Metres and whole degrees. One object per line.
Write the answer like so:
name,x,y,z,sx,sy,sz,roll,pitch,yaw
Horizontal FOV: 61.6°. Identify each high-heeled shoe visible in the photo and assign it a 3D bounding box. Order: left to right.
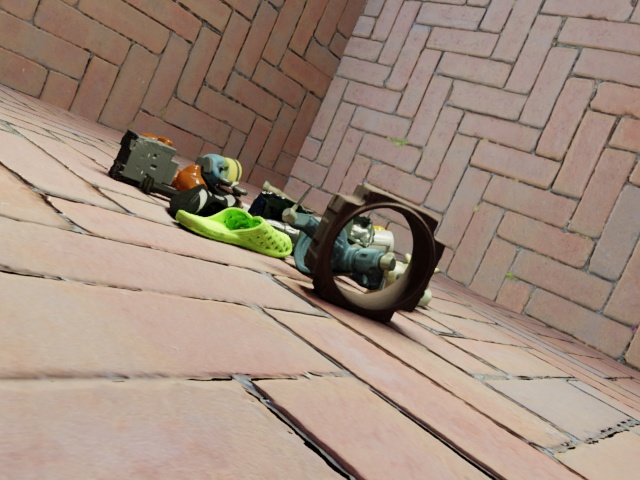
high-heeled shoe,-0.232,-0.051,1.123,0.145,0.086,0.249,61,16,-21

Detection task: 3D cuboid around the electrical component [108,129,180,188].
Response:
electrical component,-0.386,-0.171,1.202,0.134,0.114,0.058,17,11,-47

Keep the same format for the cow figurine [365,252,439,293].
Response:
cow figurine,0.183,0.082,1.156,0.086,0.127,0.195,31,10,31

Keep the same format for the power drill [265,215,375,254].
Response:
power drill,0.002,-0.009,1.183,0.232,0.086,0.207,30,-38,-30

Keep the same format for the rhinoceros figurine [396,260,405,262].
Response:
rhinoceros figurine,0.226,0.092,1.647,0.112,0.073,0.191,8,15,-33

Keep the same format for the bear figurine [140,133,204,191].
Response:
bear figurine,-0.358,-0.176,1.346,0.196,0.131,0.120,19,8,12

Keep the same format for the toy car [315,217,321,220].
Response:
toy car,-0.003,-0.004,1.343,0.162,0.103,0.109,23,5,10

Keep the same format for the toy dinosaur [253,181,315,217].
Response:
toy dinosaur,-0.096,-0.081,1.772,0.199,0.105,0.471,33,1,12

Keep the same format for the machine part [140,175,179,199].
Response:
machine part,-0.325,-0.100,1.193,0.139,0.039,0.084,23,10,-31

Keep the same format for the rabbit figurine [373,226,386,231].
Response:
rabbit figurine,0.102,0.010,1.492,0.173,0.122,0.162,-7,-44,9

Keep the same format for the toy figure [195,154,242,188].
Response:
toy figure,-0.274,-0.193,1.475,0.082,0.089,0.180,34,3,19

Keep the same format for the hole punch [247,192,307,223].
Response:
hole punch,-0.114,-0.051,1.279,0.142,0.115,0.092,21,-3,-36

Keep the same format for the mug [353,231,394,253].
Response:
mug,0.123,0.015,1.324,0.107,0.080,0.109,3,-1,-10

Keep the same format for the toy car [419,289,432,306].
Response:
toy car,0.184,0.106,1.343,0.202,0.056,0.073,23,11,4

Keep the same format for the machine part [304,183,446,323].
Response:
machine part,0.090,0.022,0.897,0.201,0.201,0.087,23,7,-18

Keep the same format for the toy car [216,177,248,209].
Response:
toy car,-0.225,-0.099,1.345,0.053,0.089,0.202,17,6,-29

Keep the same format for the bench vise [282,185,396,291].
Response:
bench vise,0.022,0.015,1.019,0.224,0.129,0.240,18,-19,45
